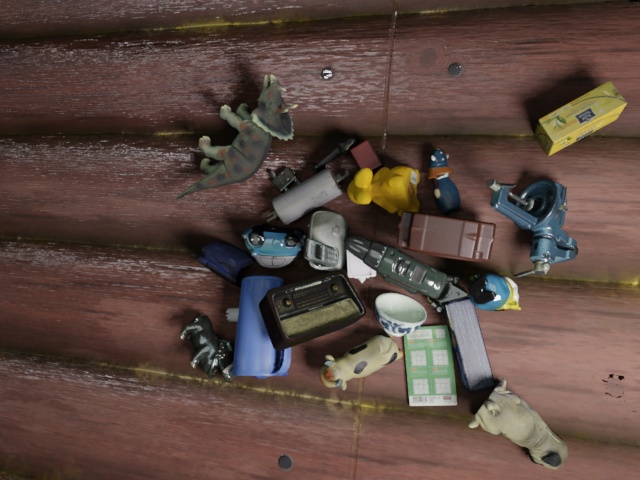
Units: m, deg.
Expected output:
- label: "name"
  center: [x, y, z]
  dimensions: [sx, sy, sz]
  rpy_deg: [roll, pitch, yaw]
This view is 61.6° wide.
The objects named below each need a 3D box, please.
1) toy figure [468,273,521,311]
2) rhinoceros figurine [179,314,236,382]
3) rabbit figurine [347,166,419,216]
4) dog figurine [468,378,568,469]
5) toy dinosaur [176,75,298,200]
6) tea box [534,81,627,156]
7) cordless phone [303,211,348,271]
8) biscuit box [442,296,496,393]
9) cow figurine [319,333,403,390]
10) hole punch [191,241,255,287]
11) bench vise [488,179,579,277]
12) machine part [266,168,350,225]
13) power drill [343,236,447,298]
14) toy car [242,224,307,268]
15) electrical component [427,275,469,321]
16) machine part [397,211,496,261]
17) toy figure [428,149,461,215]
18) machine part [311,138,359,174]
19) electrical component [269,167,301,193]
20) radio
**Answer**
- label: "toy figure"
  center: [0.366, 0.113, 1.151]
  dimensions: [0.089, 0.180, 0.082]
  rpy_deg: [-7, 81, 37]
- label: "rhinoceros figurine"
  center: [-0.277, 0.280, 1.370]
  dimensions: [0.112, 0.073, 0.190]
  rpy_deg: [-34, 71, -3]
- label: "rabbit figurine"
  center: [0.137, -0.115, 1.287]
  dimensions: [0.173, 0.162, 0.121]
  rpy_deg: [2, 93, 34]
- label: "dog figurine"
  center: [0.420, 0.389, 1.097]
  dimensions: [0.191, 0.172, 0.121]
  rpy_deg: [37, 103, 25]
- label: "toy dinosaur"
  center: [-0.205, -0.236, 1.416]
  dimensions: [0.192, 0.131, 0.404]
  rpy_deg: [33, 97, 19]
- label: "tea box"
  center: [0.577, -0.268, 1.199]
  dimensions: [0.170, 0.098, 0.068]
  rpy_deg: [-30, 73, 11]
- label: "cordless phone"
  center: [-0.002, -0.005, 1.276]
  dimensions: [0.089, 0.184, 0.146]
  rpy_deg: [1, 81, 21]
- label: "biscuit box"
  center: [0.325, 0.229, 1.183]
  dimensions: [0.063, 0.059, 0.202]
  rpy_deg: [-14, 87, 2]
- label: "cow figurine"
  center: [0.088, 0.281, 1.231]
  dimensions: [0.195, 0.127, 0.085]
  rpy_deg: [-28, 71, 7]
- label: "hole punch"
  center: [-0.239, 0.052, 1.376]
  dimensions: [0.142, 0.115, 0.092]
  rpy_deg: [31, 82, 18]
- label: "bench vise"
  center: [0.449, -0.048, 1.157]
  dimensions: [0.240, 0.129, 0.223]
  rpy_deg: [27, 78, -21]
- label: "machine part"
  center: [-0.032, -0.109, 1.358]
  dimensions: [0.243, 0.079, 0.079]
  rpy_deg: [-28, 74, 10]
- label: "power drill"
  center: [0.172, 0.058, 1.205]
  dimensions: [0.232, 0.207, 0.086]
  rpy_deg: [25, 82, 16]
- label: "toy car"
  center: [-0.114, 0.019, 1.357]
  dimensions: [0.162, 0.109, 0.102]
  rpy_deg: [6, 106, 6]
- label: "electrical component"
  center: [0.297, 0.130, 1.238]
  dimensions: [0.078, 0.045, 0.102]
  rpy_deg: [37, 92, 20]
- label: "machine part"
  center: [0.279, -0.010, 1.183]
  dimensions: [0.201, 0.201, 0.087]
  rpy_deg: [10, 94, 17]
- label: "toy figure"
  center: [0.291, -0.139, 1.277]
  dimensions: [0.058, 0.064, 0.154]
  rpy_deg: [-20, 76, 29]
- label: "machine part"
  center: [0.036, -0.217, 1.364]
  dimensions: [0.139, 0.084, 0.039]
  rpy_deg: [-34, 97, 20]
- label: "electrical component"
  center: [-0.090, -0.159, 1.413]
  dimensions: [0.063, 0.021, 0.094]
  rpy_deg: [-44, 71, 4]
- label: "radio"
  center: [-0.019, 0.157, 1.242]
  dimensions: [0.131, 0.229, 0.073]
  rpy_deg: [64, 144, 18]
